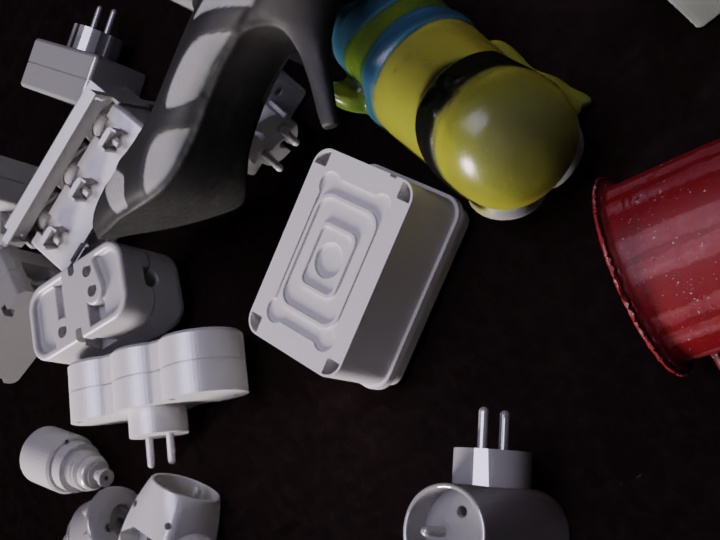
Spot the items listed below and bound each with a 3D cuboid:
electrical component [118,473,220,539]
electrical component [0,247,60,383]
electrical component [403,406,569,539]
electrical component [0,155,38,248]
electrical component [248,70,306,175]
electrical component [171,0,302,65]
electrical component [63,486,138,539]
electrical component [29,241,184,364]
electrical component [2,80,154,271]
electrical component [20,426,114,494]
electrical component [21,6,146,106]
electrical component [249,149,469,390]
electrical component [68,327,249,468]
[{"bbox_3d":[-0.104,0.171,0.637,0.079,0.043,0.077,21,92,40],"label":"electrical component"},{"bbox_3d":[-0.261,0.031,0.793,0.089,0.050,0.055,-49,54,19],"label":"electrical component"},{"bbox_3d":[0.061,0.104,0.500,0.043,0.077,0.079,-5,76,38],"label":"electrical component"},{"bbox_3d":[-0.278,-0.038,0.826,0.066,0.047,0.076,-22,66,33],"label":"electrical component"},{"bbox_3d":[-0.064,-0.090,0.668,0.077,0.047,0.065,45,108,35],"label":"electrical component"},{"bbox_3d":[-0.037,-0.228,0.641,0.060,0.105,0.186,32,100,39],"label":"electrical component"},{"bbox_3d":[-0.167,0.168,0.689,0.062,0.048,0.048,-30,62,37],"label":"electrical component"},{"bbox_3d":[-0.165,0.026,0.711,0.095,0.059,0.053,-29,63,30],"label":"electrical component"},{"bbox_3d":[-0.182,-0.061,0.743,0.063,0.079,0.121,39,105,15],"label":"electrical component"},{"bbox_3d":[-0.194,0.130,0.722,0.078,0.040,0.040,9,85,40],"label":"electrical component"},{"bbox_3d":[-0.198,-0.157,0.791,0.083,0.047,0.075,22,93,40],"label":"electrical component"},{"bbox_3d":[0.000,0.000,0.587,0.078,0.057,0.113,27,97,40],"label":"electrical component"},{"bbox_3d":[-0.127,0.085,0.671,0.138,0.052,0.073,-17,74,35],"label":"electrical component"}]
